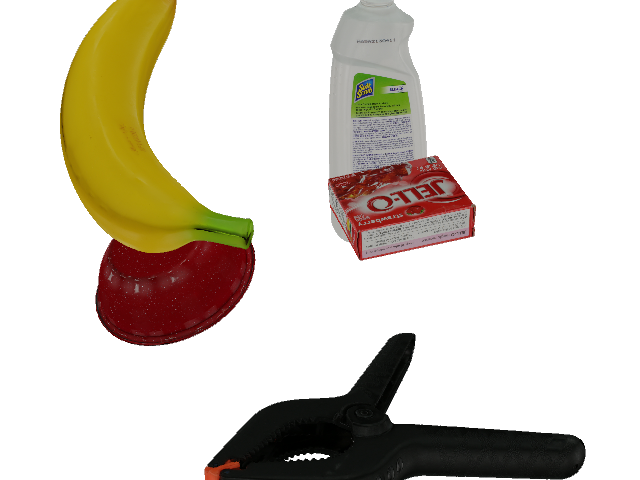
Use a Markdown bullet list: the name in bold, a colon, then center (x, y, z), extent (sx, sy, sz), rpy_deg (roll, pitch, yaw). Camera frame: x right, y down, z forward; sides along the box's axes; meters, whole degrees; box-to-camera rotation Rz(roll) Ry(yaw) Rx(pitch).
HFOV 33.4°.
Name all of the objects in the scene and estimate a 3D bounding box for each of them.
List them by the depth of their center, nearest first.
- **banana**: center (-0.085, -0.057, 0.489), extent (0.069, 0.037, 0.198), rpy_deg (-5, 46, -17)
- **clamp**: center (0.023, 0.110, 0.620), extent (0.209, 0.036, 0.165), rpy_deg (-9, 24, -26)
- **gelatin box**: center (0.058, -0.025, 0.768), extent (0.089, 0.030, 0.073), rpy_deg (-13, 36, -10)
- **bowl**: center (-0.146, 0.019, 0.998), extent (0.162, 0.162, 0.055), rpy_deg (0, -42, 21)
- **bleach bottle**: center (0.059, -0.122, 1.009), extent (0.102, 0.251, 0.068), rpy_deg (-7, 31, -12)
